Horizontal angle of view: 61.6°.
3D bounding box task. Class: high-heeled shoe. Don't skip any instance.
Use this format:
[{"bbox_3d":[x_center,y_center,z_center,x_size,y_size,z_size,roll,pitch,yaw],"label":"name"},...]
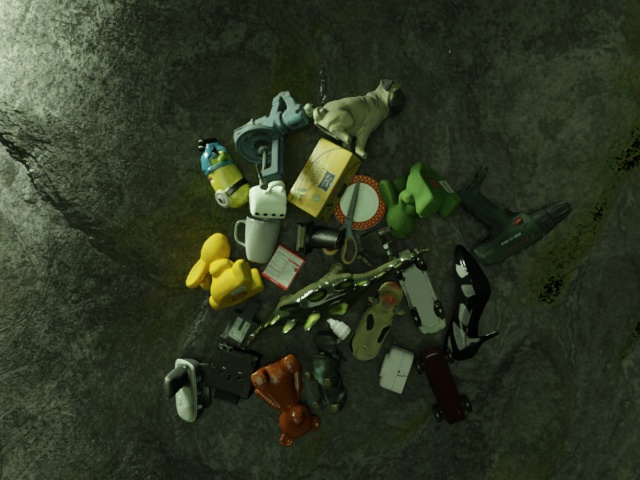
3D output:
[{"bbox_3d":[0.318,0.147,1.240,0.145,0.086,0.249,-30,66,37],"label":"high-heeled shoe"}]

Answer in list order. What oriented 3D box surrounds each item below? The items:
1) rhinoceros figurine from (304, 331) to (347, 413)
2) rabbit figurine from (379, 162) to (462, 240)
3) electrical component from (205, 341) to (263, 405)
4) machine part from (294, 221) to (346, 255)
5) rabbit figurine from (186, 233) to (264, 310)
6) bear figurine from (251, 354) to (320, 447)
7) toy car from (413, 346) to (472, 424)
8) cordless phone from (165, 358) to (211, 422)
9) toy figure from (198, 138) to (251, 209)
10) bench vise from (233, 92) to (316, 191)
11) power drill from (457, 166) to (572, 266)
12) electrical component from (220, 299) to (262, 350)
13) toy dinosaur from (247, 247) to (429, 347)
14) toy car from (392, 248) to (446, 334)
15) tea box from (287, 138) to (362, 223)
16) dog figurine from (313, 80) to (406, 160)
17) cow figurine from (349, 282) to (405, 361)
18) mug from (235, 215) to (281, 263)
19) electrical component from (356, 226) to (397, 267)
[{"bbox_3d":[0.023,0.306,1.246,0.073,0.112,0.190,-2,104,35],"label":"rhinoceros figurine"},{"bbox_3d":[0.199,-0.080,1.211,0.159,0.121,0.170,53,129,20],"label":"rabbit figurine"},{"bbox_3d":[-0.210,0.326,1.301,0.115,0.058,0.134,14,92,9],"label":"electrical component"},{"bbox_3d":[-0.003,-0.004,1.264,0.139,0.039,0.084,1,83,35],"label":"machine part"},{"bbox_3d":[-0.235,0.071,1.290,0.162,0.121,0.173,-32,70,17],"label":"rabbit figurine"},{"bbox_3d":[-0.076,0.376,1.249,0.120,0.132,0.196,-22,81,-13],"label":"bear figurine"},{"bbox_3d":[0.280,0.330,1.226,0.089,0.053,0.202,-23,107,2],"label":"toy car"},{"bbox_3d":[-0.320,0.361,1.251,0.089,0.184,0.146,-1,90,3],"label":"cordless phone"},{"bbox_3d":[-0.230,-0.160,1.291,0.089,0.082,0.180,-24,85,8],"label":"toy figure"},{"bbox_3d":[-0.102,-0.219,1.232,0.224,0.128,0.241,-10,55,15],"label":"bench vise"},{"bbox_3d":[0.414,-0.069,1.213,0.232,0.086,0.207,-42,93,8],"label":"power drill"},{"bbox_3d":[-0.183,0.198,1.301,0.075,0.048,0.119,25,93,6],"label":"electrical component"},{"bbox_3d":[0.027,0.125,1.197,0.471,0.198,0.105,-31,93,9],"label":"toy dinosaur"},{"bbox_3d":[0.229,0.116,1.239,0.073,0.056,0.201,-22,81,12],"label":"toy car"},{"bbox_3d":[0.009,-0.138,1.252,0.098,0.068,0.169,30,92,27],"label":"tea box"},{"bbox_3d":[0.091,-0.304,1.209,0.121,0.172,0.190,37,95,42],"label":"dog figurine"},{"bbox_3d":[0.128,0.183,1.220,0.085,0.127,0.194,26,97,3],"label":"cow figurine"},{"bbox_3d":[-0.152,-0.002,1.282,0.110,0.081,0.107,8,100,3],"label":"mug"},{"bbox_3d":[0.130,0.017,1.242,0.102,0.045,0.078,-16,105,35],"label":"electrical component"}]
